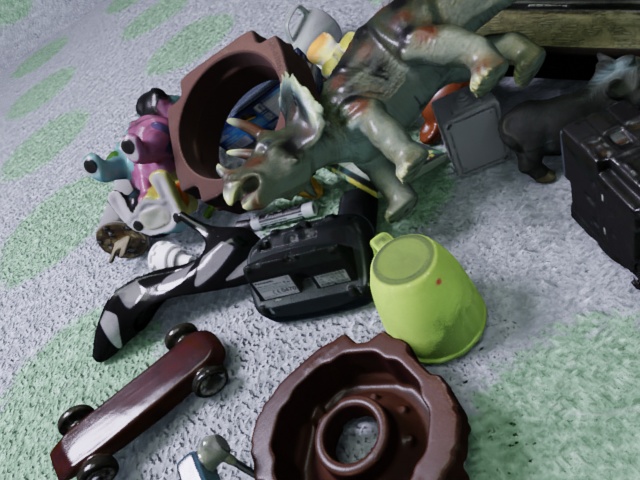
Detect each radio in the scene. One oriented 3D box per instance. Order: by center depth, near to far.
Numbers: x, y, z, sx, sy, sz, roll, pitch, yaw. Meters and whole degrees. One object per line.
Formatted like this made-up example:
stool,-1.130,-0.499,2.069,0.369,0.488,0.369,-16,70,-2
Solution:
radio,0.243,-0.246,0.573,0.230,0.073,0.131,9,86,18

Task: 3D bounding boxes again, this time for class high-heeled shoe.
high-heeled shoe,-0.166,0.080,0.659,0.145,0.086,0.248,35,98,8

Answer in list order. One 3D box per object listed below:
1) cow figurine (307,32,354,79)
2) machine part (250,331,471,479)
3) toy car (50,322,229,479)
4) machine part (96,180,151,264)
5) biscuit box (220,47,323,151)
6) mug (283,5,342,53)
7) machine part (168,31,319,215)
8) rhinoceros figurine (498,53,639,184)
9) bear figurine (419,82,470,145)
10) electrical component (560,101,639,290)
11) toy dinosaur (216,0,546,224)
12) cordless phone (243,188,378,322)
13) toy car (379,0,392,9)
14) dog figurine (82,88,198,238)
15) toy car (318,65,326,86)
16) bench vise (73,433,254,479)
cow figurine,0.052,-0.219,0.717,0.068,0.098,0.168,-48,47,9
machine part,0.031,0.162,0.433,0.179,0.056,0.179,-19,42,18
toy car,-0.185,0.172,0.565,0.202,0.053,0.089,-40,51,-14
machine part,-0.290,-0.057,0.841,0.079,0.079,0.243,-19,43,17
biscuit box,-0.088,-0.207,0.828,0.203,0.059,0.063,-24,47,35
mug,-0.025,-0.344,0.937,0.081,0.109,0.107,18,74,38
machine part,-0.097,-0.150,0.710,0.201,0.087,0.201,-25,66,25
rhinoceros figurine,0.273,-0.127,0.519,0.190,0.112,0.073,-16,40,31
bear figurine,0.148,-0.229,0.695,0.120,0.132,0.196,-37,25,45
electrical component,0.251,-0.043,0.446,0.058,0.114,0.134,-23,41,6
toy dinosaur,0.076,-0.163,0.530,0.405,0.131,0.192,-46,72,2
cordless phone,-0.002,-0.001,0.613,0.147,0.088,0.184,-15,33,21
toy car,0.154,-0.372,0.845,0.162,0.102,0.109,-17,44,21
dog figurine,-0.224,-0.124,0.799,0.108,0.191,0.219,-24,19,27
toy car,0.017,-0.244,0.842,0.073,0.056,0.202,-30,41,5
bench vise,-0.150,0.257,0.407,0.240,0.128,0.224,-45,39,-2
